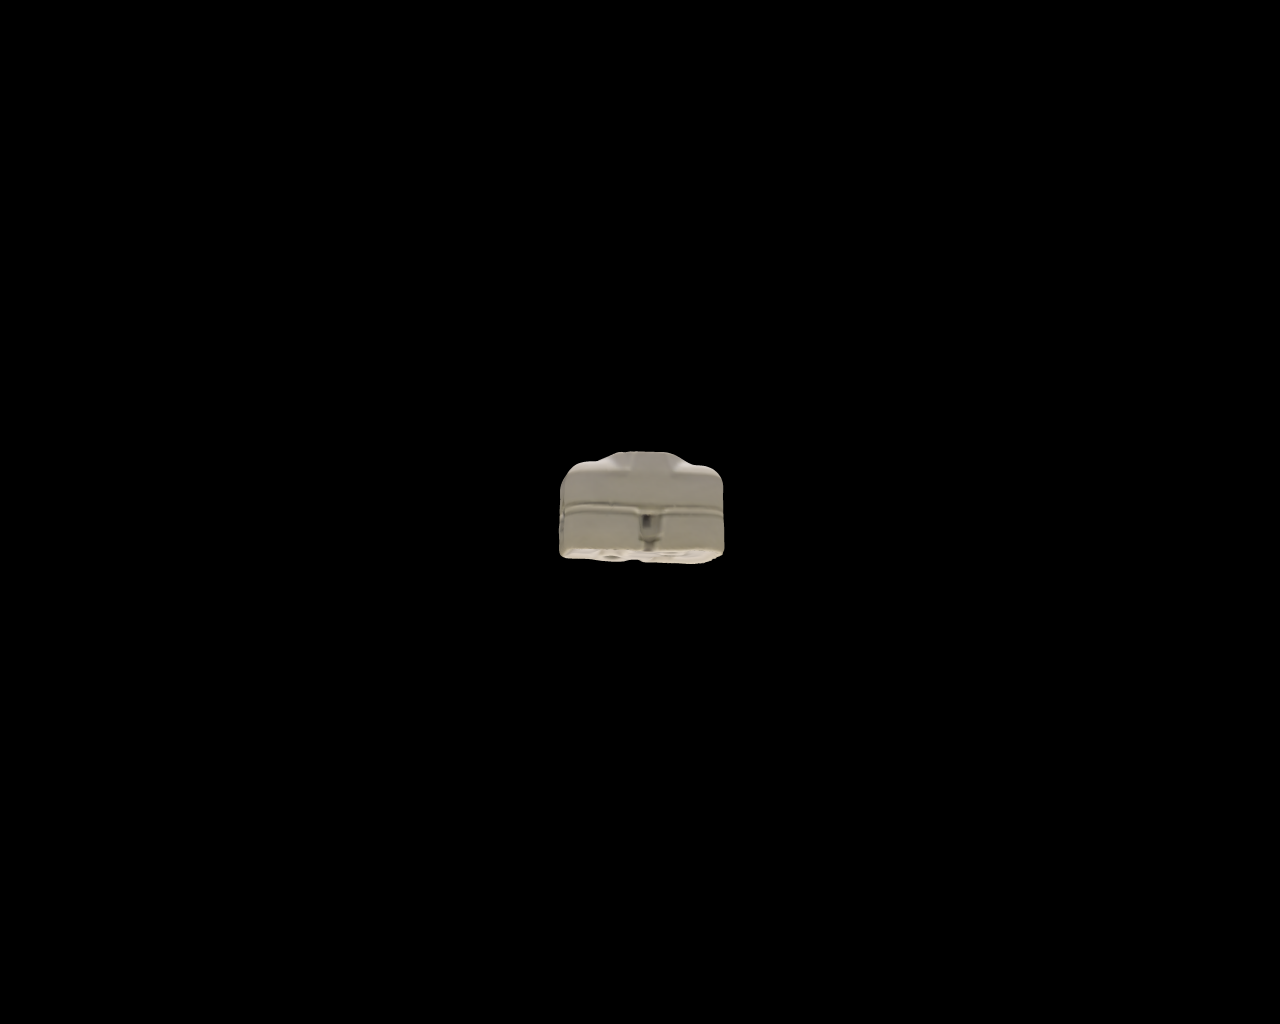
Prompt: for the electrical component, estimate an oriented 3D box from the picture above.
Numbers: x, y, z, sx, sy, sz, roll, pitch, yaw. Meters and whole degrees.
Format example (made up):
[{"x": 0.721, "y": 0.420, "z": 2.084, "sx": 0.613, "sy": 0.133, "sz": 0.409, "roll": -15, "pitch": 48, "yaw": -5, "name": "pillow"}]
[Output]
[{"x": 0.001, "y": -0.003, "z": 0.650, "sx": 0.095, "sy": 0.059, "sz": 0.053, "roll": 2, "pitch": -11, "yaw": -12, "name": "electrical component"}]
